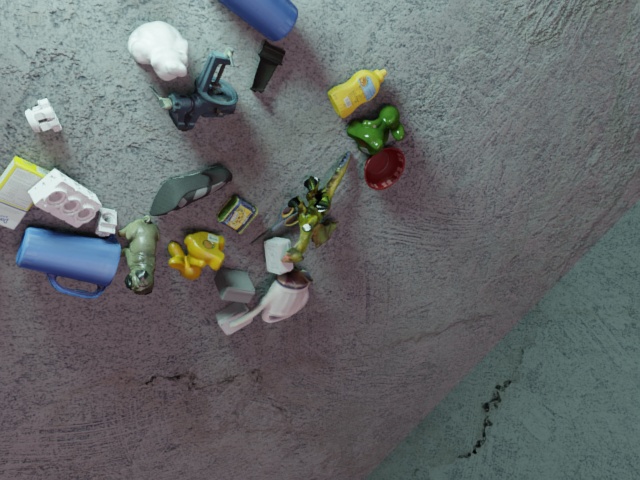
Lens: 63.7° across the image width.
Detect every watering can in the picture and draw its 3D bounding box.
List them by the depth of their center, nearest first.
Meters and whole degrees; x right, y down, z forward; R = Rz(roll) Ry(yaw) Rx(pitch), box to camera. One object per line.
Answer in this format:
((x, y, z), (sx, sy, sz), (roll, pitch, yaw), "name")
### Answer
((-0.153, 0.209, 1.827), (0.349, 0.105, 0.220), (-6, 127, -48), "watering can")

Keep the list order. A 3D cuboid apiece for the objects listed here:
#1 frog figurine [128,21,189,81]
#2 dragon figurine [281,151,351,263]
((-0.377, -0.446, 1.219), (0.138, 0.162, 0.120), (-5, 123, -27), "frog figurine")
((0.005, -0.087, 1.726), (0.415, 0.123, 0.238), (-50, 153, -17), "dragon figurine")
